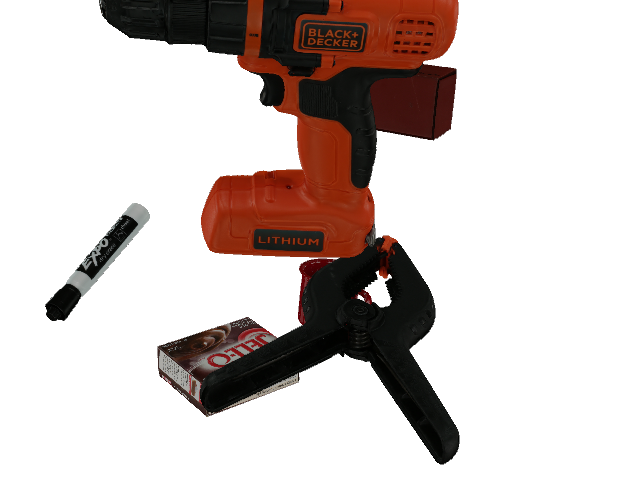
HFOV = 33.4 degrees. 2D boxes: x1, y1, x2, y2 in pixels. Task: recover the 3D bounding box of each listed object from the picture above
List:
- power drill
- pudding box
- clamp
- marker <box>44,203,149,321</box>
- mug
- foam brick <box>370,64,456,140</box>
[{"bbox_3d":[-0.027,-0.072,0.597,0.184,0.057,0.188,3,-43,-5],"label":"power drill"},{"bbox_3d":[-0.089,0.121,1.044,0.113,0.039,0.090,-18,32,-35],"label":"pudding box"},{"bbox_3d":[0.035,0.067,0.726,0.165,0.036,0.209,16,36,16],"label":"clamp"},{"bbox_3d":[-0.172,0.017,0.824,0.020,0.020,0.121,0,42,37],"label":"marker"},{"bbox_3d":[0.022,0.084,1.514,0.117,0.081,0.093,18,23,27],"label":"mug"},{"bbox_3d":[0.066,-0.117,0.875,0.078,0.051,0.052,13,22,21],"label":"foam brick"}]
